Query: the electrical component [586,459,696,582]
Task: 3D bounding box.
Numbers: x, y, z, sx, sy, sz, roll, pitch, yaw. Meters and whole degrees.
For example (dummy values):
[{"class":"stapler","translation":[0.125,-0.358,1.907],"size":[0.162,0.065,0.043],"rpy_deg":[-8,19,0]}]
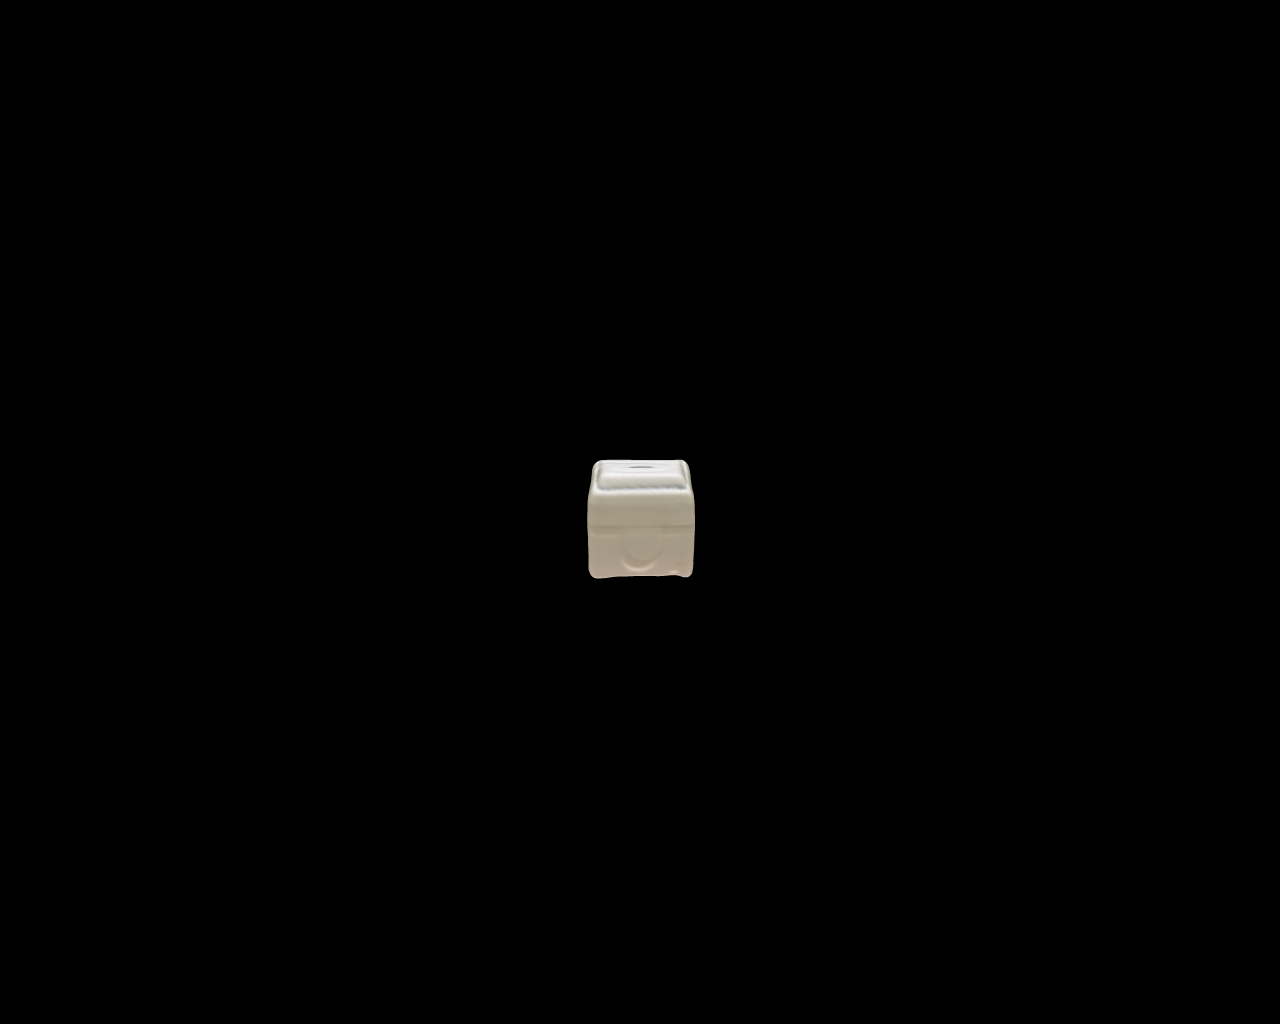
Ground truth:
[{"class":"electrical component","translation":[0.001,-0.003,0.650],"size":[0.062,0.061,0.096],"rpy_deg":[0,17,0]}]
